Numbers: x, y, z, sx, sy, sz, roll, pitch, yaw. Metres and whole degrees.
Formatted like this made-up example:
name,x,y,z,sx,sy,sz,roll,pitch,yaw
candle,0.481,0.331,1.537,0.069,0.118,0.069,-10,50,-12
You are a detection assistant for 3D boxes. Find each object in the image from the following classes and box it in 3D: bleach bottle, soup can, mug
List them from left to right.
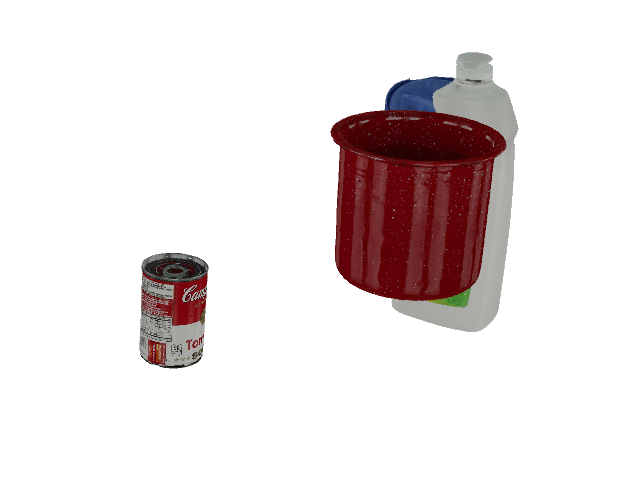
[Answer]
name,x,y,z,sx,sy,sz,roll,pitch,yaw
soup can,-0.153,0.073,1.103,0.068,0.102,0.068,5,21,-2
mug,0.053,-0.024,0.592,0.093,0.081,0.117,9,24,14
bleach bottle,0.121,-0.045,0.958,0.103,0.251,0.068,16,31,27

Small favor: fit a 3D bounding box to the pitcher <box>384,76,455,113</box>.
name,x,y,z,sx,sy,sz,roll,pitch,yaw
pitcher,0.120,-0.046,1.186,0.145,0.243,0.149,23,44,13
